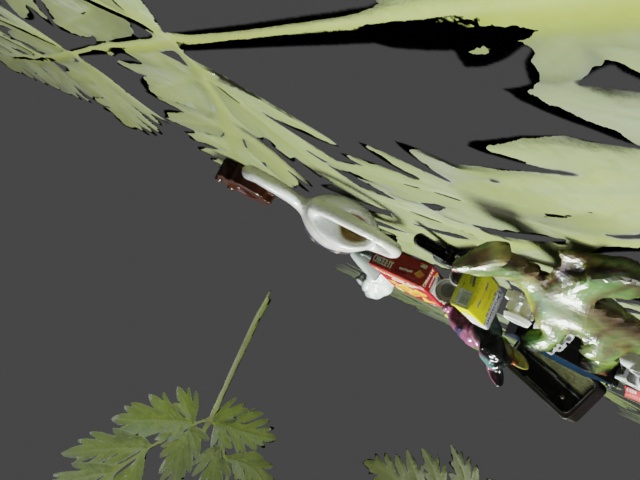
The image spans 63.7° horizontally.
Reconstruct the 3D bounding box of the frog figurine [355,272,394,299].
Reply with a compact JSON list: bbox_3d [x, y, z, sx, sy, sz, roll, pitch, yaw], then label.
[{"bbox_3d":[0.204,0.133,1.699,0.138,0.123,0.158,-4,174,-20],"label":"frog figurine"}]

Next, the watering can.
[{"bbox_3d":[0.003,-0.053,1.047,0.347,0.104,0.223,28,174,-3],"label":"watering can"}]

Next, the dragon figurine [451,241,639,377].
[{"bbox_3d":[0.376,0.092,0.672,0.411,0.124,0.239,17,162,15],"label":"dragon figurine"}]
